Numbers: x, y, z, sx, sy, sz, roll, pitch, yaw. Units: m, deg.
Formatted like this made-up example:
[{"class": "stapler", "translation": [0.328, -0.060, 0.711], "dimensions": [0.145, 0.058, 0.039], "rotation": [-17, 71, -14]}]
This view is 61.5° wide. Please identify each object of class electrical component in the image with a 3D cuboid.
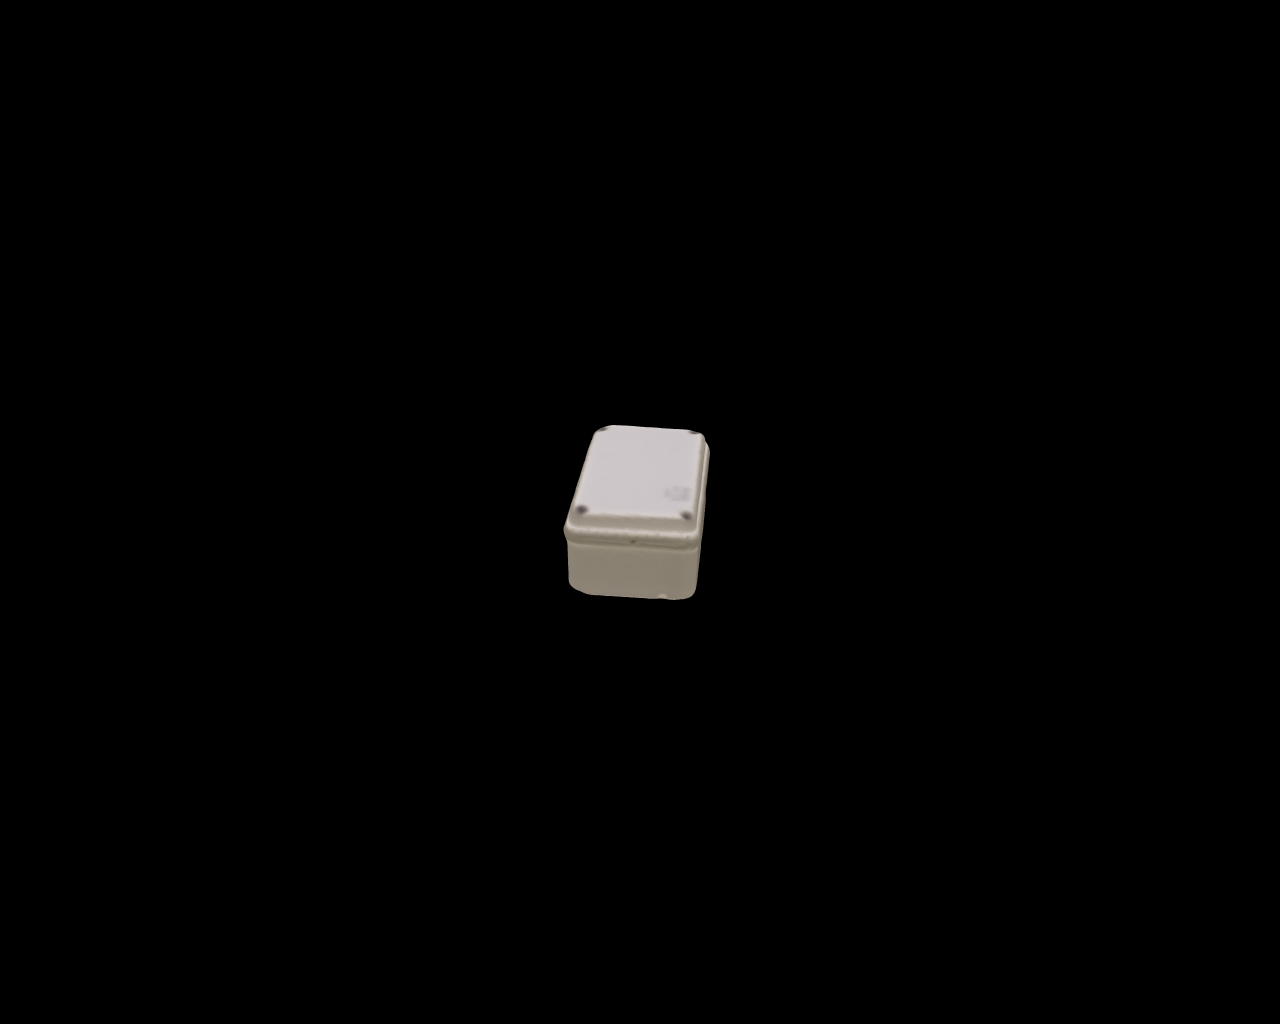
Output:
[{"class": "electrical component", "translation": [0.001, -0.003, 0.650], "dimensions": [0.078, 0.057, 0.113], "rotation": [3, 34, 5]}]
